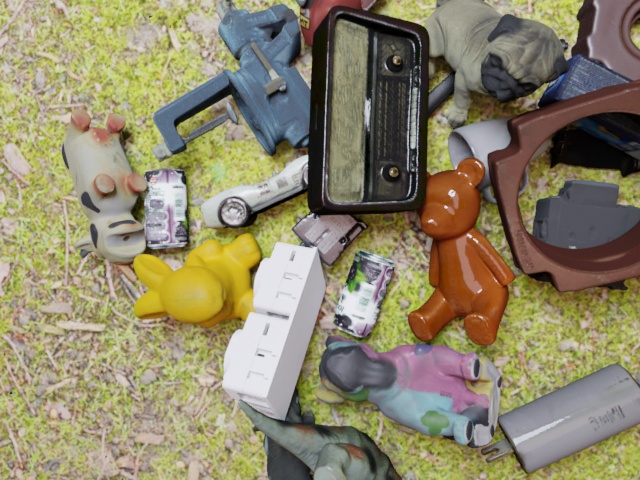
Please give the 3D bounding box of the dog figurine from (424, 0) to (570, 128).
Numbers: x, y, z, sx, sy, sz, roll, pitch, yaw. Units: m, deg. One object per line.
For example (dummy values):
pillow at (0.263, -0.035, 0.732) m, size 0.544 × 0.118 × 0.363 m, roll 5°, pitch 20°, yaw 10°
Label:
dog figurine at (0.184, -0.226, 0.594) m, size 0.121 × 0.190 × 0.172 m, roll -36°, pitch 88°, yaw -2°

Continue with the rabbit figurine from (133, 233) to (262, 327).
rabbit figurine at (-0.150, 0.053, 0.665) m, size 0.162 × 0.173 × 0.121 m, roll 4°, pitch 96°, yaw 0°

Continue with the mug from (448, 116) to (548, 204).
mug at (0.233, -0.106, 0.677) m, size 0.107 × 0.081 × 0.109 m, roll -23°, pitch 88°, yaw -3°

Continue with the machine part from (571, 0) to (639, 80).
machine part at (0.409, -0.256, 0.669) m, size 0.179 × 0.056 × 0.179 m, roll 0°, pitch 93°, yaw 6°

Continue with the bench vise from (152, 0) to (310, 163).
bench vise at (-0.115, -0.187, 0.677) m, size 0.241 × 0.129 × 0.223 m, roll -32°, pitch 96°, yaw -5°

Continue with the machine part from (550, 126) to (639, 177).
machine part at (0.366, -0.121, 0.686) m, size 0.139 × 0.039 × 0.084 m, roll -3°, pitch 99°, yaw 3°

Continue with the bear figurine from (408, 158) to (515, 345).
bear figurine at (0.159, 0.011, 0.649) m, size 0.120 × 0.132 × 0.195 m, roll -3°, pitch 116°, yaw 44°

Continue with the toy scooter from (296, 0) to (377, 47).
toy scooter at (0.031, -0.330, 0.655) m, size 0.184 × 0.135 × 0.075 m, roll -47°, pitch 58°, yaw 3°

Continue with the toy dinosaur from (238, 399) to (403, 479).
toy dinosaur at (0.051, 0.309, 0.641) m, size 0.131 × 0.192 × 0.404 m, roll -27°, pitch 96°, yaw 12°

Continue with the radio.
radio at (0.057, -0.142, 0.635) m, size 0.131 × 0.073 × 0.229 m, roll 3°, pitch 89°, yaw -17°

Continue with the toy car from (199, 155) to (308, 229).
toy car at (-0.058, -0.065, 0.701) m, size 0.202 × 0.073 × 0.056 m, roll -24°, pitch 91°, yaw 5°

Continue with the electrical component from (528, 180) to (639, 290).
electrical component at (0.334, -0.008, 0.683) m, size 0.115 × 0.058 × 0.134 m, roll 5°, pitch 93°, yaw 2°

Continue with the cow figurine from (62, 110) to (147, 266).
cow figurine at (-0.284, -0.056, 0.707) m, size 0.127 × 0.085 × 0.195 m, roll -36°, pitch 73°, yaw 45°

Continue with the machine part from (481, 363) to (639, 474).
machine part at (0.319, 0.226, 0.681) m, size 0.243 × 0.079 × 0.079 m, roll -26°, pitch 90°, yaw 6°

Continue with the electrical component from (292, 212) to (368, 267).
electrical component at (-0.001, -0.002, 0.712) m, size 0.119 × 0.048 × 0.075 m, roll -42°, pitch 90°, yaw 4°

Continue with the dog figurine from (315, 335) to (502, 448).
dog figurine at (0.103, 0.183, 0.687) m, size 0.219 × 0.191 × 0.108 m, roll 4°, pitch 73°, yaw 33°

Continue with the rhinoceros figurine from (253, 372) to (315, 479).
rhinoceros figurine at (-0.049, 0.249, 0.692) m, size 0.073 × 0.112 × 0.190 m, roll -11°, pitch 73°, yaw 9°

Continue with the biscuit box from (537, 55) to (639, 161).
biscuit box at (0.368, -0.144, 0.637) m, size 0.203 × 0.059 × 0.062 m, roll 28°, pitch 93°, yaw 0°

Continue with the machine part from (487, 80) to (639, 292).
machine part at (0.300, -0.057, 0.591) m, size 0.201 × 0.087 × 0.201 m, roll -16°, pitch 105°, yaw 14°
